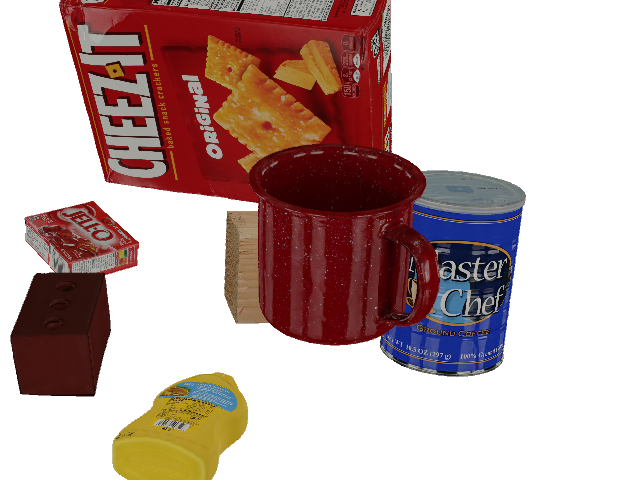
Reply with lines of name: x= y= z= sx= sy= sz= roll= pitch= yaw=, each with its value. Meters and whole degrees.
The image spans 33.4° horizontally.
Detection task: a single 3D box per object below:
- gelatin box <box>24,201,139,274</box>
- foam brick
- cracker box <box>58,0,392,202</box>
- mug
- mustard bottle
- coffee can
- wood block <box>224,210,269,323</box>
gelatin box: x=-0.223 y=0.000 z=0.995 sx=0.073 sy=0.030 sz=0.089 roll=-17 pitch=40 yaw=-36
foam brick: x=-0.179 y=0.064 z=0.742 sx=0.053 sy=0.051 sz=0.078 roll=0 pitch=31 yaw=-2
cracker box: x=-0.059 y=-0.106 z=0.749 sx=0.214 sy=0.164 sz=0.072 roll=7 pitch=46 yaw=12
mug: x=0.016 y=0.006 z=0.565 sx=0.117 sy=0.081 sz=0.093 roll=25 pitch=35 yaw=38
mustard bottle: x=-0.125 y=0.180 z=1.064 sx=0.096 sy=0.058 sz=0.191 roll=7 pitch=19 yaw=14
coffee can: x=0.104 y=0.024 z=0.857 sx=0.103 sy=0.140 sz=0.103 roll=4 pitch=18 yaw=-1
wood block: x=0.015 y=0.024 z=1.038 sx=0.206 sy=0.091 sz=0.090 roll=0 pitch=15 yaw=-13
